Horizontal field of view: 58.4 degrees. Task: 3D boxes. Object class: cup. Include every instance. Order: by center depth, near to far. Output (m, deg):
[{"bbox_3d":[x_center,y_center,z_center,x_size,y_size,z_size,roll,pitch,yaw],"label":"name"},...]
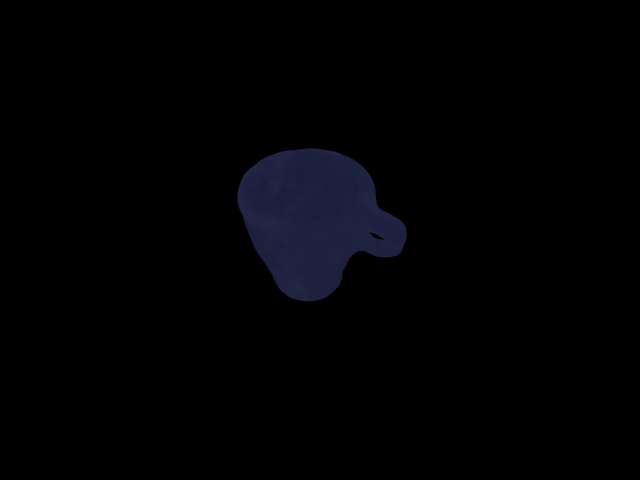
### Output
[{"bbox_3d":[0.004,0.001,0.400,0.117,0.095,0.092,22,49,21],"label":"cup"}]
